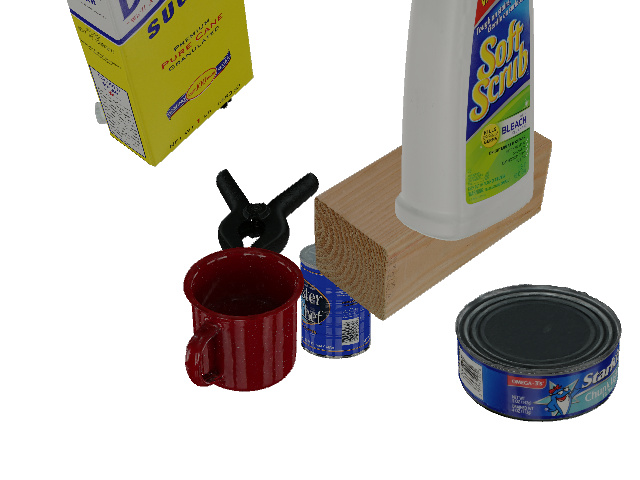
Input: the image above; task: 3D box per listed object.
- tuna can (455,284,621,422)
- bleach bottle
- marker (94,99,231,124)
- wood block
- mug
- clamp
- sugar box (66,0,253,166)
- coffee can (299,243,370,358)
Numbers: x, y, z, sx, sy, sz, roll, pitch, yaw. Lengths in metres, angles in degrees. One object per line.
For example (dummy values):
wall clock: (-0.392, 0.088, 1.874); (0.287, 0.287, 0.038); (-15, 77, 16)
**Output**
tuna can: (0.115, 0.059, 0.569); (0.086, 0.034, 0.086); (-5, 27, 2)
bleach bottle: (0.095, -0.132, 0.697); (0.102, 0.251, 0.068); (-25, 35, -32)
marker: (-0.134, -0.117, 0.925); (0.120, 0.020, 0.020); (-11, 5, -25)
wood block: (0.100, -0.031, 0.953); (0.205, 0.090, 0.091); (-32, 51, -28)
mug: (-0.065, 0.070, 0.835); (0.093, 0.081, 0.117); (18, 38, 23)
clamp: (-0.061, -0.027, 1.202); (0.120, 0.039, 0.171); (-7, 42, 4)
sugar box: (-0.086, -0.127, 0.584); (0.048, 0.093, 0.176); (36, -22, 18)
coffee can: (0.022, 0.083, 1.526); (0.103, 0.140, 0.103); (0, 21, 0)
